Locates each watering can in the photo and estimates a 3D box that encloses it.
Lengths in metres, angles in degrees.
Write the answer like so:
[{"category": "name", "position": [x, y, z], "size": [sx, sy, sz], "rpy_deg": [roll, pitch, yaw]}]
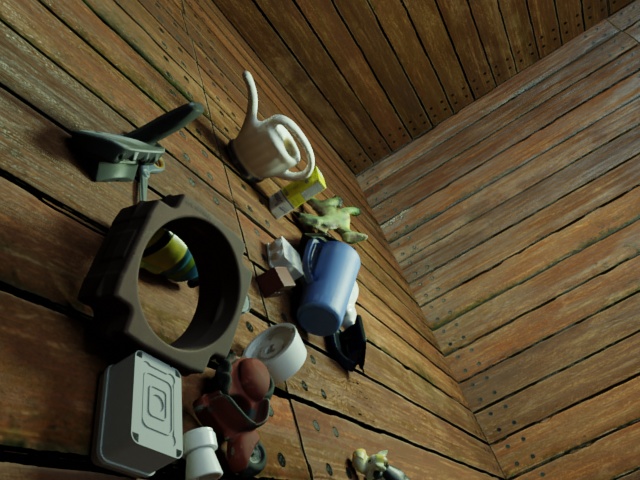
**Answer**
[{"category": "watering can", "position": [-0.164, -0.285, 1.423], "size": [0.342, 0.222, 0.106], "rpy_deg": [51, 32, -28]}]

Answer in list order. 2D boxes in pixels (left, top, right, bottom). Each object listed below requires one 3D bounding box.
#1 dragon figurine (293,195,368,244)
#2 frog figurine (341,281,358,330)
[{"category": "dragon figurine", "position": [0.005, -0.089, 1.765], "size": [0.414, 0.121, 0.243], "rpy_deg": [31, 16, 29]}, {"category": "frog figurine", "position": [0.069, 0.173, 1.454], "size": [0.162, 0.123, 0.134], "rpy_deg": [54, -12, 36]}]
